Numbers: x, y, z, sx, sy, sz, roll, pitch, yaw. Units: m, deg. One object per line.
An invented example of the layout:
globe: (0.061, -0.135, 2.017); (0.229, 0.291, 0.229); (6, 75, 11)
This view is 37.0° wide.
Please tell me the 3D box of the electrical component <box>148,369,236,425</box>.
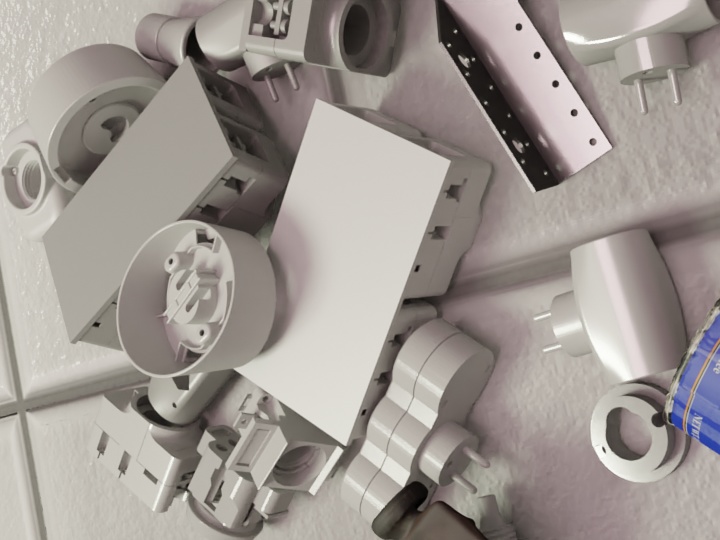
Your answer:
electrical component: (-0.125, 0.058, 0.786); (0.077, 0.043, 0.079); (-50, 58, 26)

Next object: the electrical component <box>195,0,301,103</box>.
electrical component: (-0.064, -0.155, 0.734); (0.077, 0.043, 0.079); (-23, 86, 31)

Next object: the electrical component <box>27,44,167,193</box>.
electrical component: (-0.191, -0.115, 0.792); (0.060, 0.108, 0.108); (51, 119, 30)

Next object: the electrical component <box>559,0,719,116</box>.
electrical component: (0.154, -0.123, 0.575); (0.077, 0.043, 0.079); (-13, 84, 36)

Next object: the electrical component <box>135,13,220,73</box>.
electrical component: (-0.133, -0.167, 0.786); (0.065, 0.044, 0.044); (20, 103, 39)

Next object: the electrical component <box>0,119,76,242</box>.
electrical component: (-0.246, -0.072, 0.860); (0.054, 0.059, 0.095); (-25, 77, 34)

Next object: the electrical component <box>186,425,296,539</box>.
electrical component: (-0.087, 0.155, 0.754); (0.078, 0.058, 0.057); (35, 109, 30)

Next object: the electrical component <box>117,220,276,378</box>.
electrical component: (-0.102, 0.018, 0.681); (0.099, 0.064, 0.099); (-5, 83, 46)

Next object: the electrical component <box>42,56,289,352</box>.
electrical component: (-0.139, -0.040, 0.758); (0.186, 0.060, 0.105); (-45, 50, 23)

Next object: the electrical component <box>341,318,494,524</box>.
electrical component: (0.047, 0.106, 0.656); (0.074, 0.052, 0.138); (34, 112, 30)

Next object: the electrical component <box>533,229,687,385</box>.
electrical component: (0.133, 0.026, 0.596); (0.079, 0.043, 0.077); (-21, 79, 35)

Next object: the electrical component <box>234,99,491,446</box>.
electrical component: (0.000, 0.000, 0.682); (0.105, 0.060, 0.186); (30, 109, 32)

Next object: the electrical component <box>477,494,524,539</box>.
electrical component: (0.082, 0.166, 0.644); (0.035, 0.035, 0.061); (-20, 78, 35)

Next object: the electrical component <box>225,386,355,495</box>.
electrical component: (-0.049, 0.111, 0.718); (0.042, 0.081, 0.063); (-58, 39, 23)

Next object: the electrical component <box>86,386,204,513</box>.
electrical component: (-0.154, 0.129, 0.805); (0.089, 0.050, 0.055); (33, 111, 30)

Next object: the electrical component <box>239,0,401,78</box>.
electrical component: (-0.012, -0.201, 0.665); (0.062, 0.089, 0.150); (17, 101, 35)
